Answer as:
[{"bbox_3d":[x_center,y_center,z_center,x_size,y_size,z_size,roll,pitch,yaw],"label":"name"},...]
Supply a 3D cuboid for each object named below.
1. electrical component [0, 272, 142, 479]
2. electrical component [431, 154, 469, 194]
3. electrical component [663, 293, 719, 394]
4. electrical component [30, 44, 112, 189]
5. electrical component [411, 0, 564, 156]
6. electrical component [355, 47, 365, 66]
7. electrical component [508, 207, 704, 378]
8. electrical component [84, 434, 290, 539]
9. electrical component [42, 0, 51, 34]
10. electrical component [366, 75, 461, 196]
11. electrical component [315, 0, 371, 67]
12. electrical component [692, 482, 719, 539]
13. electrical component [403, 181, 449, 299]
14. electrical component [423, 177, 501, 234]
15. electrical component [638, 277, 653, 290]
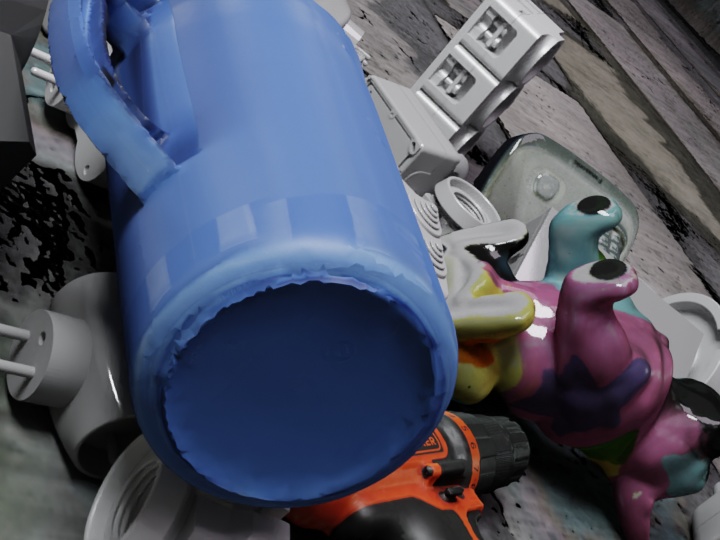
[{"bbox_3d":[-0.115,0.038,0.433,0.079,0.043,0.077,20,34,-40],"label":"electrical component"},{"bbox_3d":[0.055,-0.089,0.872,0.048,0.048,0.062,13,32,-46],"label":"electrical component"},{"bbox_3d":[0.253,0.079,0.831,0.060,0.108,0.108,37,25,-27],"label":"electrical component"},{"bbox_3d":[-0.147,-0.100,0.587,0.074,0.052,0.138,20,33,-39],"label":"electrical component"},{"bbox_3d":[0.099,-0.159,0.916,0.061,0.150,0.089,45,26,7],"label":"electrical component"},{"bbox_3d":[-0.063,-0.166,0.802,0.109,0.056,0.108,43,26,-1],"label":"electrical component"},{"bbox_3d":[0.158,0.042,0.769,0.150,0.062,0.089,38,59,-10],"label":"electrical component"},{"bbox_3d":[-0.065,0.095,0.403,0.057,0.058,0.078,34,28,-25],"label":"electrical component"},{"bbox_3d":[-0.156,-0.169,0.668,0.096,0.061,0.061,20,34,-40],"label":"electrical component"},{"bbox_3d":[0.023,-0.099,0.819,0.061,0.061,0.096,8,42,-50],"label":"electrical component"},{"bbox_3d":[-0.023,-0.206,0.937,0.079,0.043,0.077,38,26,-11],"label":"electrical component"},{"bbox_3d":[0.276,0.170,0.734,0.054,0.095,0.059,41,26,-5],"label":"electrical component"},{"bbox_3d":[0.000,0.000,0.589,0.048,0.100,0.099,45,23,-25],"label":"electrical component"},{"bbox_3d":[0.064,-0.030,0.779,0.058,0.057,0.078,1,48,-55],"label":"electrical component"},{"bbox_3d":[0.221,0.037,0.902,0.045,0.055,0.045,34,27,-20],"label":"electrical component"}]
